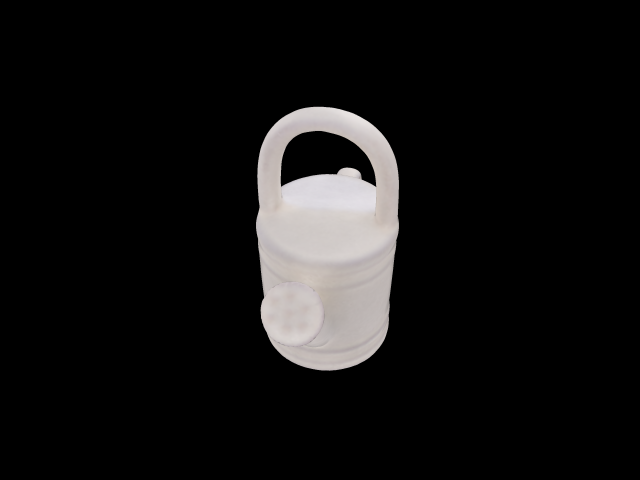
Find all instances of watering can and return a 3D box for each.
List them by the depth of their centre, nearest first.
[{"bbox_3d":[0.006,0.002,0.400,0.101,0.194,0.172,-5,43,-6],"label":"watering can"}]
